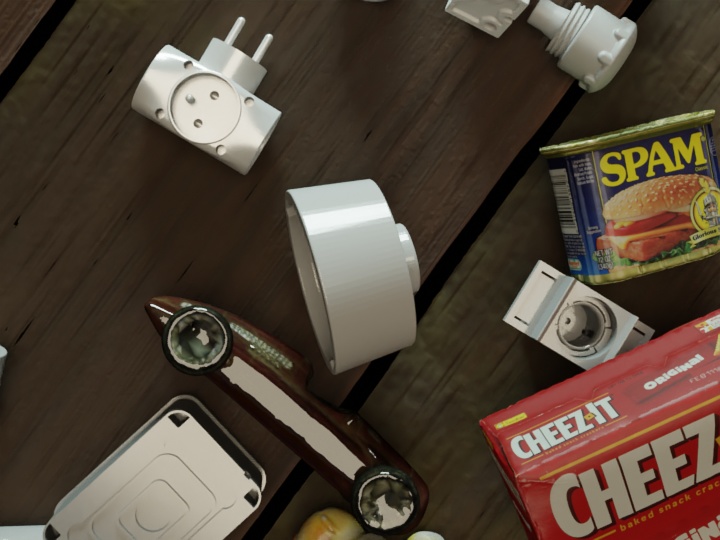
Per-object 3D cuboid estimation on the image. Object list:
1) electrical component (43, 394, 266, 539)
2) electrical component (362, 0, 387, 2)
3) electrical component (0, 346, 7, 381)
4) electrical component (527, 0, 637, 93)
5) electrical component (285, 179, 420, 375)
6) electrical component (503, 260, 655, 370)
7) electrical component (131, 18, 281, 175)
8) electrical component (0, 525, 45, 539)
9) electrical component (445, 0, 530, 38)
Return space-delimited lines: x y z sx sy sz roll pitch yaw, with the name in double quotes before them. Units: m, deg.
"electrical component" -0.119 0.137 0.636 0.113 0.057 0.078 -42 95 -1
"electrical component" 0.005 -0.188 0.637 0.040 0.040 0.046 13 86 -5
"electrical component" -0.238 0.067 0.626 0.055 0.055 0.047 10 96 -4
"electrical component" 0.131 -0.140 0.646 0.062 0.048 0.048 33 90 2
"electrical component" 0.000 0.000 0.615 0.060 0.108 0.108 -14 94 -9
"electrical component" 0.128 0.032 0.644 0.081 0.064 0.042 32 91 -5
"electrical component" -0.081 -0.109 0.631 0.077 0.044 0.079 31 91 -5
"electrical component" -0.223 0.192 0.638 0.077 0.044 0.079 -1 93 -4
"electrical component" 0.082 -0.176 0.633 0.048 0.066 0.055 25 71 -9
